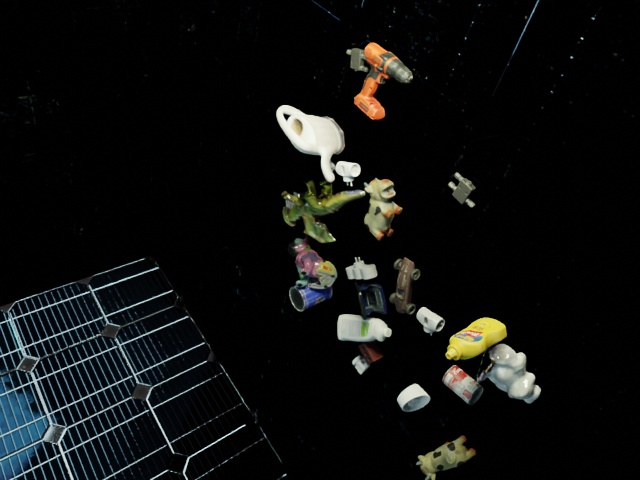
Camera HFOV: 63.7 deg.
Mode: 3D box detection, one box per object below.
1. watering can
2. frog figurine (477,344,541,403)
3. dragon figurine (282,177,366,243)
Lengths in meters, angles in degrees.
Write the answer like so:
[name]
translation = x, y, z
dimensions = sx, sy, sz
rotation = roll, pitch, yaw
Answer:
[watering can]
translation = -0.005, -0.310, 1.656
dimensions = 0.352, 0.225, 0.102
rotation = 54, 126, 23
[frog figurine]
translation = 0.515, 0.355, 1.376
dimensions = 0.160, 0.125, 0.134
rotation = 20, 122, 6
[dragon figurine]
translation = 0.006, -0.094, 1.871
dimensions = 0.411, 0.124, 0.238
rotation = 11, 132, 36
